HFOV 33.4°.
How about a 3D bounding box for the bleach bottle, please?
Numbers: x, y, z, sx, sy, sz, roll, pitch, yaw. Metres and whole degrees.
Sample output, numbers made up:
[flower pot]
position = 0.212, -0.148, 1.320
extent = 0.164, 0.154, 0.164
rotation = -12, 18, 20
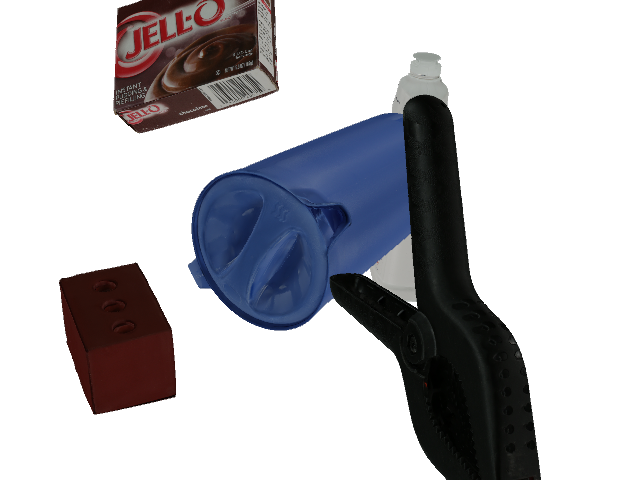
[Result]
[bleach bottle]
position = 0.098, -0.068, 1.114
extent = 0.068, 0.251, 0.102
rotation = 1, 26, -8

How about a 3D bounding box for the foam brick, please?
[foam brick]
position = -0.126, 0.060, 0.657
extent = 0.052, 0.051, 0.078
rotation = -12, 36, -22

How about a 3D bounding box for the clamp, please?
[clamp]
position = 0.063, 0.041, 0.544
extent = 0.036, 0.165, 0.210
rotation = -5, 46, -21

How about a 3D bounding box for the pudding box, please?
[pudding box]
position = -0.086, -0.132, 0.734
extent = 0.114, 0.090, 0.039
rotation = -13, -28, 17

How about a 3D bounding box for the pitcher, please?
[pitcher]
position = 0.005, -0.027, 0.923
extent = 0.149, 0.145, 0.242
rotation = 27, 33, 24
